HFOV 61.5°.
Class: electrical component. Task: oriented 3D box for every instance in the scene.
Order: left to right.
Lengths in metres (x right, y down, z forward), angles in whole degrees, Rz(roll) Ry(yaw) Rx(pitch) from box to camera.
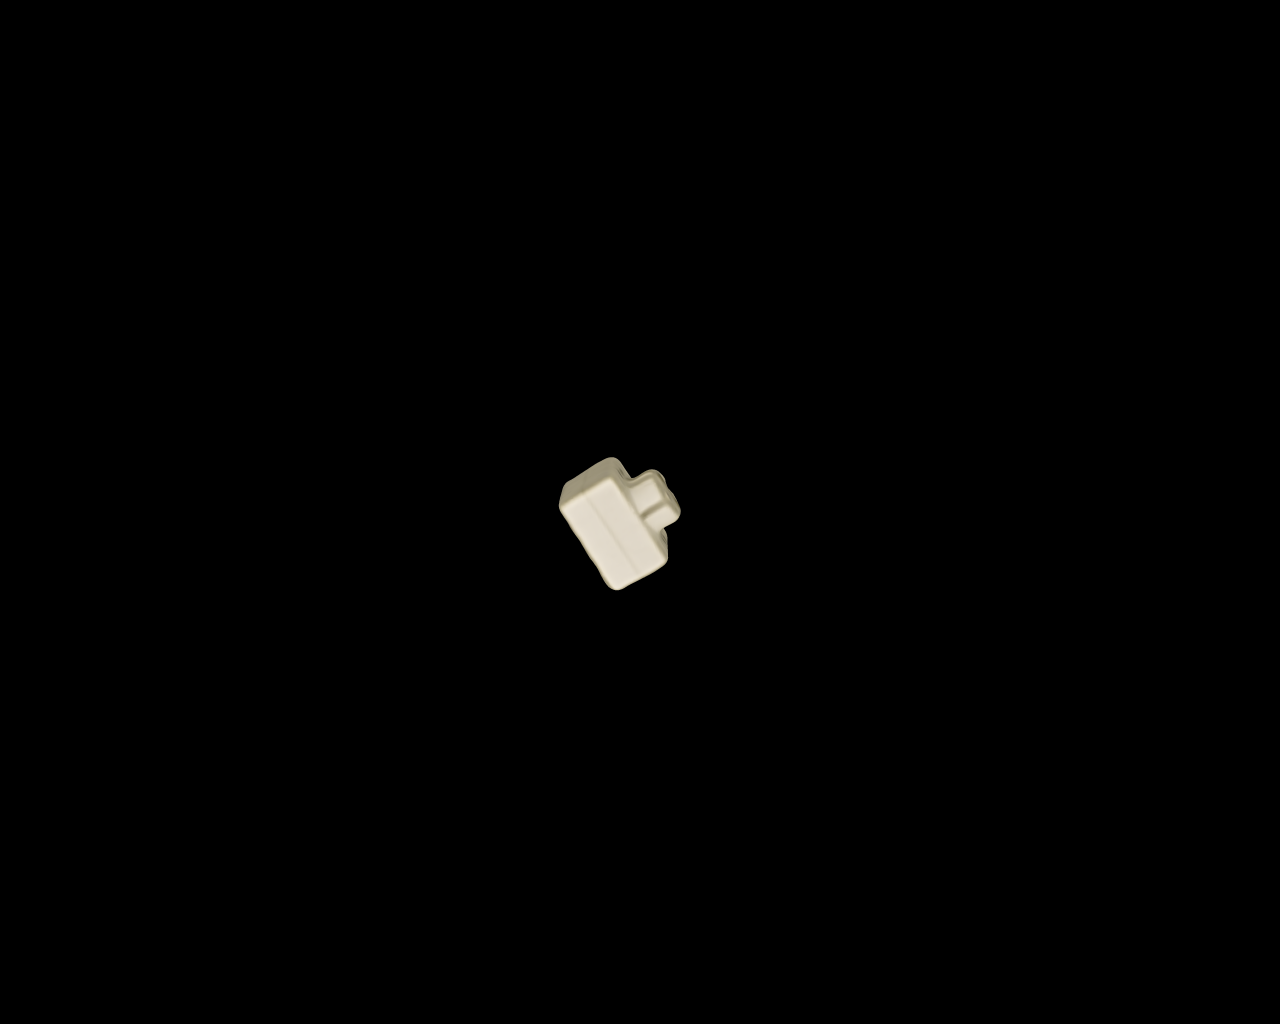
[{"bbox_3d":[0.001,-0.003,0.650,0.076,0.065,0.047,-30,16,9],"label":"electrical component"}]
